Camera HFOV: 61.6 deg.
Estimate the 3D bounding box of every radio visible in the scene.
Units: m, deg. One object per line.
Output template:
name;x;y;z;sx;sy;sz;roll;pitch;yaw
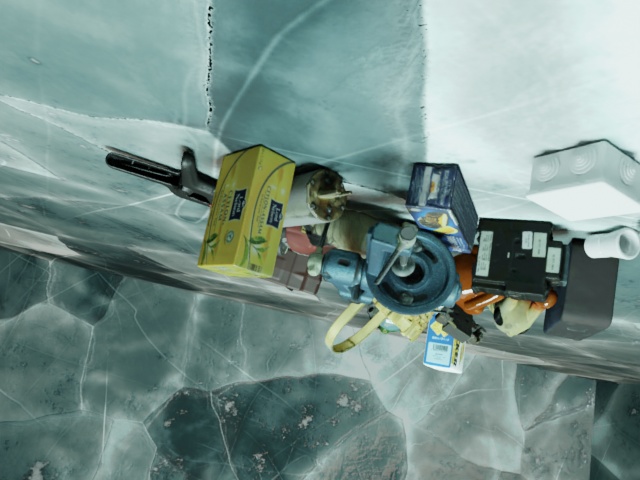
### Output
radio;0.434;0.092;0.906;0.073;0.131;0.229;8;166;18

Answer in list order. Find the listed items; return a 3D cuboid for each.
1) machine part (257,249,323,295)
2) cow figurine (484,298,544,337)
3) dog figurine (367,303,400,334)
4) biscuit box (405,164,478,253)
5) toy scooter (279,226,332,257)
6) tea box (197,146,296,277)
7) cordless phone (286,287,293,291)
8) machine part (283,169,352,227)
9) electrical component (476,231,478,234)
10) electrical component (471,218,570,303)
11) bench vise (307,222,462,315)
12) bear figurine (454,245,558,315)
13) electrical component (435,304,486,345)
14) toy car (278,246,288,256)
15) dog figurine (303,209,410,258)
machine part;-0.089;0.050;1.187;0.201;0.087;0.201;18;176;3
cow figurine;0.387;0.130;1.087;0.085;0.127;0.195;28;-157;6
dog figurine;0.238;0.174;1.331;0.219;0.191;0.108;35;150;-24
biscuit box;0.174;-0.037;0.744;0.059;0.063;0.202;7;165;26
toy scooter;-0.002;-0.003;1.003;0.135;0.075;0.183;9;170;14
tea box;-0.102;-0.036;0.748;0.068;0.169;0.098;23;161;-39
cordless phone;-0.139;0.051;1.371;0.184;0.088;0.146;21;168;12
machine part;-0.044;-0.058;0.809;0.079;0.079;0.243;22;162;-38
electrical component;0.217;-0.012;0.894;0.063;0.021;0.094;15;167;-14
electrical component;0.301;0.032;0.806;0.134;0.115;0.058;7;168;25
bench vise;0.085;0.028;0.717;0.224;0.129;0.240;22;163;12
bear figurine;0.327;0.069;0.945;0.196;0.120;0.132;-5;163;35
electrical component;0.271;0.160;1.024;0.102;0.078;0.045;38;134;-2
toy car;-0.112;-0.026;0.998;0.074;0.056;0.201;8;155;16
dog figurine;0.077;-0.014;0.911;0.191;0.121;0.172;37;-163;14
